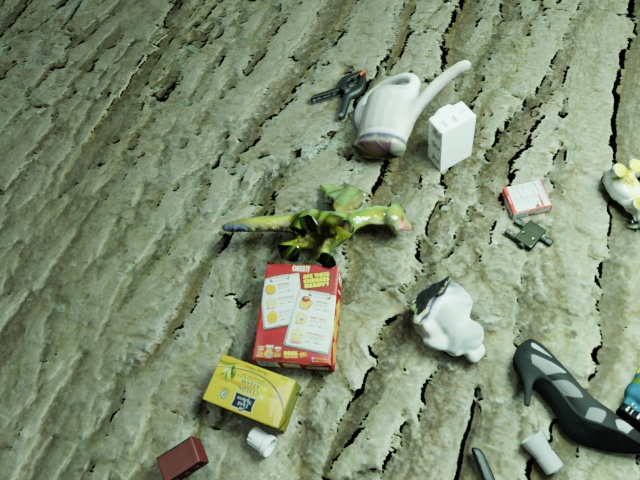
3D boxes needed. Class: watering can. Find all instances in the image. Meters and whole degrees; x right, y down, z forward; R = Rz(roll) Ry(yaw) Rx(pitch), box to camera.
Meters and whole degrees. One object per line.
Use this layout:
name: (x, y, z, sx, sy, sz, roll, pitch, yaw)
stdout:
watering can: (0.193, -0.307, 1.232, 0.347, 0.103, 0.227, -1, 69, 52)

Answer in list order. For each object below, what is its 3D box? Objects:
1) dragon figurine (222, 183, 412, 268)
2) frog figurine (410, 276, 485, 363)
dragon figurine: (0.004, -0.060, 1.185, 0.411, 0.119, 0.248, 11, 34, 20)
frog figurine: (0.265, 0.166, 1.035, 0.158, 0.121, 0.140, 42, 63, -10)
